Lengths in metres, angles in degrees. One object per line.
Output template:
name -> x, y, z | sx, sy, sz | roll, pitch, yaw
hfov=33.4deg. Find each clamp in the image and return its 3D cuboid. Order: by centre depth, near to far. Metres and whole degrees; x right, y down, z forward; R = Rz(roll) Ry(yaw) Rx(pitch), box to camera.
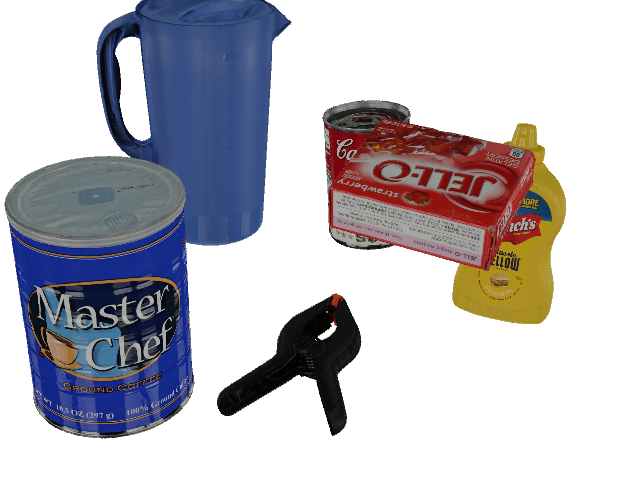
clamp -> -0.003, 0.113, 0.976 | 0.120, 0.039, 0.171 | 17, 44, 25

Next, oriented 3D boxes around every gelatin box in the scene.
gelatin box -> 0.058, -0.027, 0.556 | 0.089, 0.030, 0.073 | 15, 42, 20

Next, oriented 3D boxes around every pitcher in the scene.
pitcher -> -0.122, -0.121, 1.065 | 0.149, 0.243, 0.144 | 14, 30, 23

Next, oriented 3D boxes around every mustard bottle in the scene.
mustard bottle -> 0.187, -0.019, 1.037 | 0.096, 0.192, 0.058 | 12, 20, 21

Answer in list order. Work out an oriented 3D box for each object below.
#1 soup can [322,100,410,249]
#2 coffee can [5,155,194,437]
soup can -> 0.038, -0.052, 0.846 | 0.068, 0.102, 0.068 | -3, 25, 1
coffee can -> -0.131, 0.033, 0.650 | 0.103, 0.140, 0.103 | 1, 30, -1
